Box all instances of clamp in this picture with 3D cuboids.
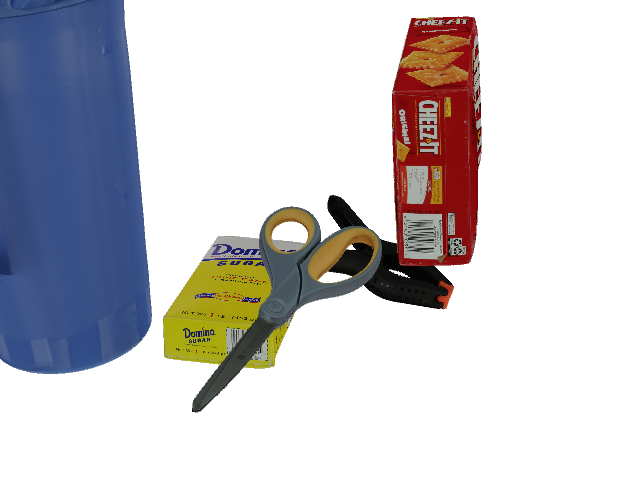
[{"bbox_3d":[0.051,0.025,1.237,0.210,0.036,0.164,31,37,22],"label":"clamp"}]

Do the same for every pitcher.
[{"bbox_3d":[-0.180,-0.038,0.659,0.149,0.243,0.145,-10,26,-12],"label":"pitcher"}]

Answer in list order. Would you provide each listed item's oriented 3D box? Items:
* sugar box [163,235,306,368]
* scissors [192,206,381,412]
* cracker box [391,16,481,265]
[{"bbox_3d":[-0.068,0.048,0.934,0.093,0.048,0.176,5,26,7],"label":"sugar box"},{"bbox_3d":[-0.040,0.035,0.725,0.096,0.016,0.201,37,50,27],"label":"scissors"},{"bbox_3d":[0.111,-0.097,0.977,0.072,0.164,0.213,0,27,10],"label":"cracker box"}]
